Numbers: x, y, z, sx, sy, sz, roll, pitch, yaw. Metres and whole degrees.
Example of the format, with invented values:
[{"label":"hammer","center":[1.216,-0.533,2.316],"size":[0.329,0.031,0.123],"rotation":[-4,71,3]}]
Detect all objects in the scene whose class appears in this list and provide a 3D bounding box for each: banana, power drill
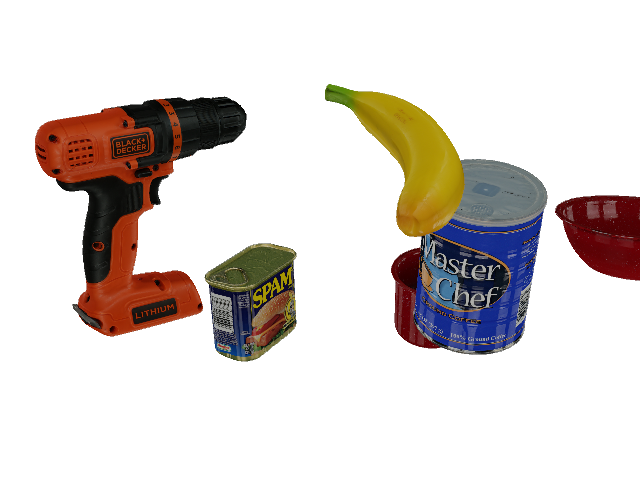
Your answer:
[{"label":"banana","center":[0.057,-0.053,0.694],"size":[0.069,0.037,0.198],"rotation":[-5,30,-12]},{"label":"power drill","center":[-0.142,-0.025,0.894],"size":[0.184,0.188,0.057],"rotation":[-13,23,-31]}]

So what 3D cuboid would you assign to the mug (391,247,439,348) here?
[{"label":"mug","center":[0.132,0.071,1.185],"size":[0.093,0.081,0.117],"rotation":[-25,41,-31]}]

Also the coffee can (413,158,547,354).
[{"label":"coffee can","center":[0.138,0.014,0.936],"size":[0.103,0.140,0.103],"rotation":[1,33,-1]}]

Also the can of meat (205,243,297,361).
[{"label":"can of meat","center":[-0.066,0.062,1.068],"size":[0.058,0.084,0.101],"rotation":[12,27,30]}]

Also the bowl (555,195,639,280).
[{"label":"bowl","center":[0.315,0.000,1.068],"size":[0.162,0.055,0.162],"rotation":[1,17,-1]}]
